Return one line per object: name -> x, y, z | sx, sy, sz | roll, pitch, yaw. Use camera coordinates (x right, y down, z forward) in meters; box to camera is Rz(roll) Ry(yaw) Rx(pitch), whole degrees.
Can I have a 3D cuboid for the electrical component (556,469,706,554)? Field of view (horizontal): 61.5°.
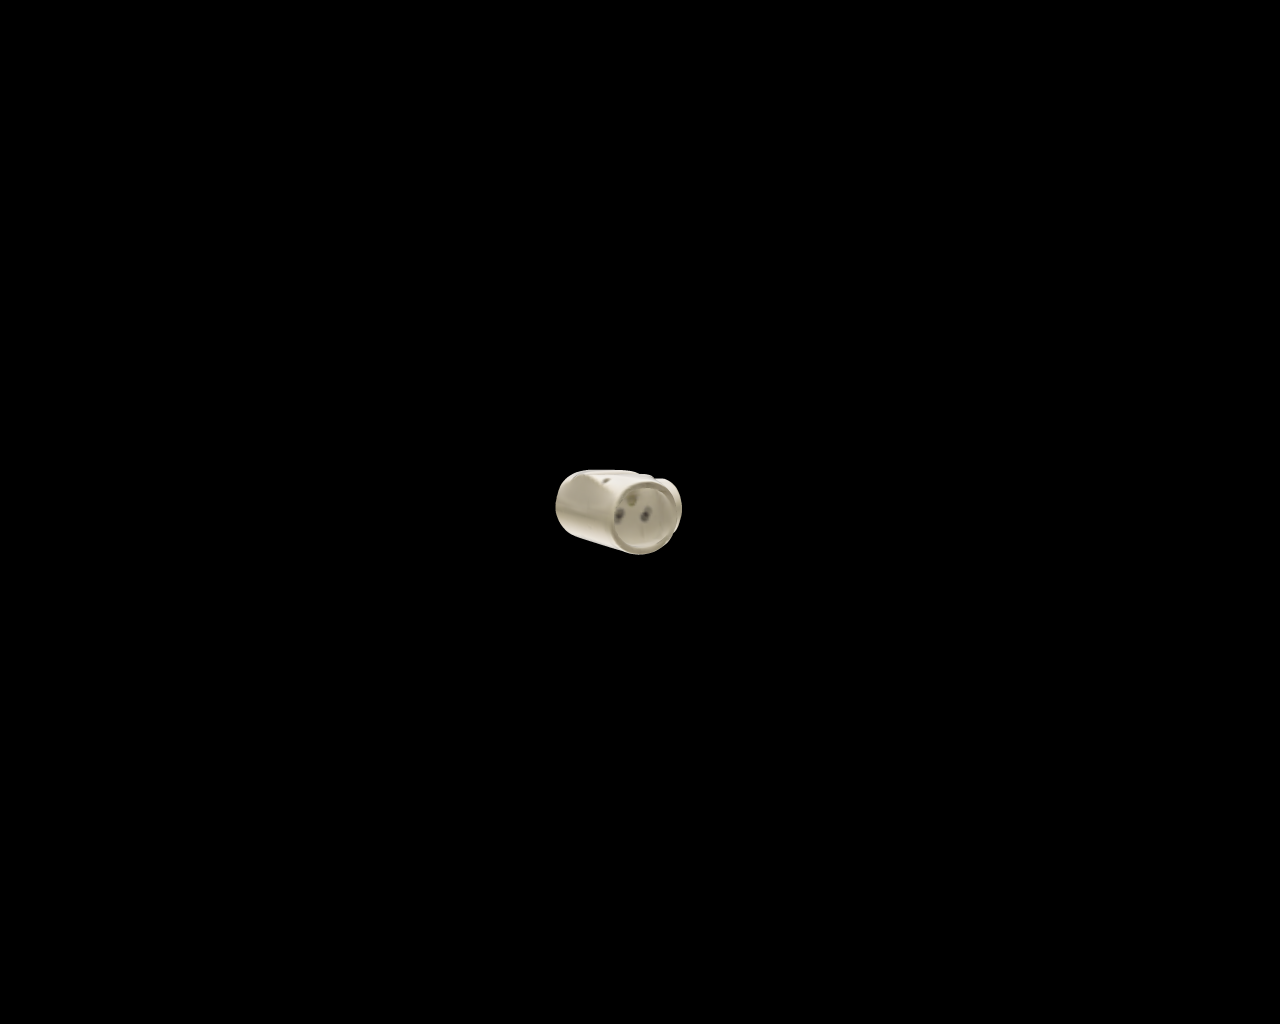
electrical component -> 0.001, -0.003, 0.650 | 0.079, 0.043, 0.077 | -4, 8, -27
